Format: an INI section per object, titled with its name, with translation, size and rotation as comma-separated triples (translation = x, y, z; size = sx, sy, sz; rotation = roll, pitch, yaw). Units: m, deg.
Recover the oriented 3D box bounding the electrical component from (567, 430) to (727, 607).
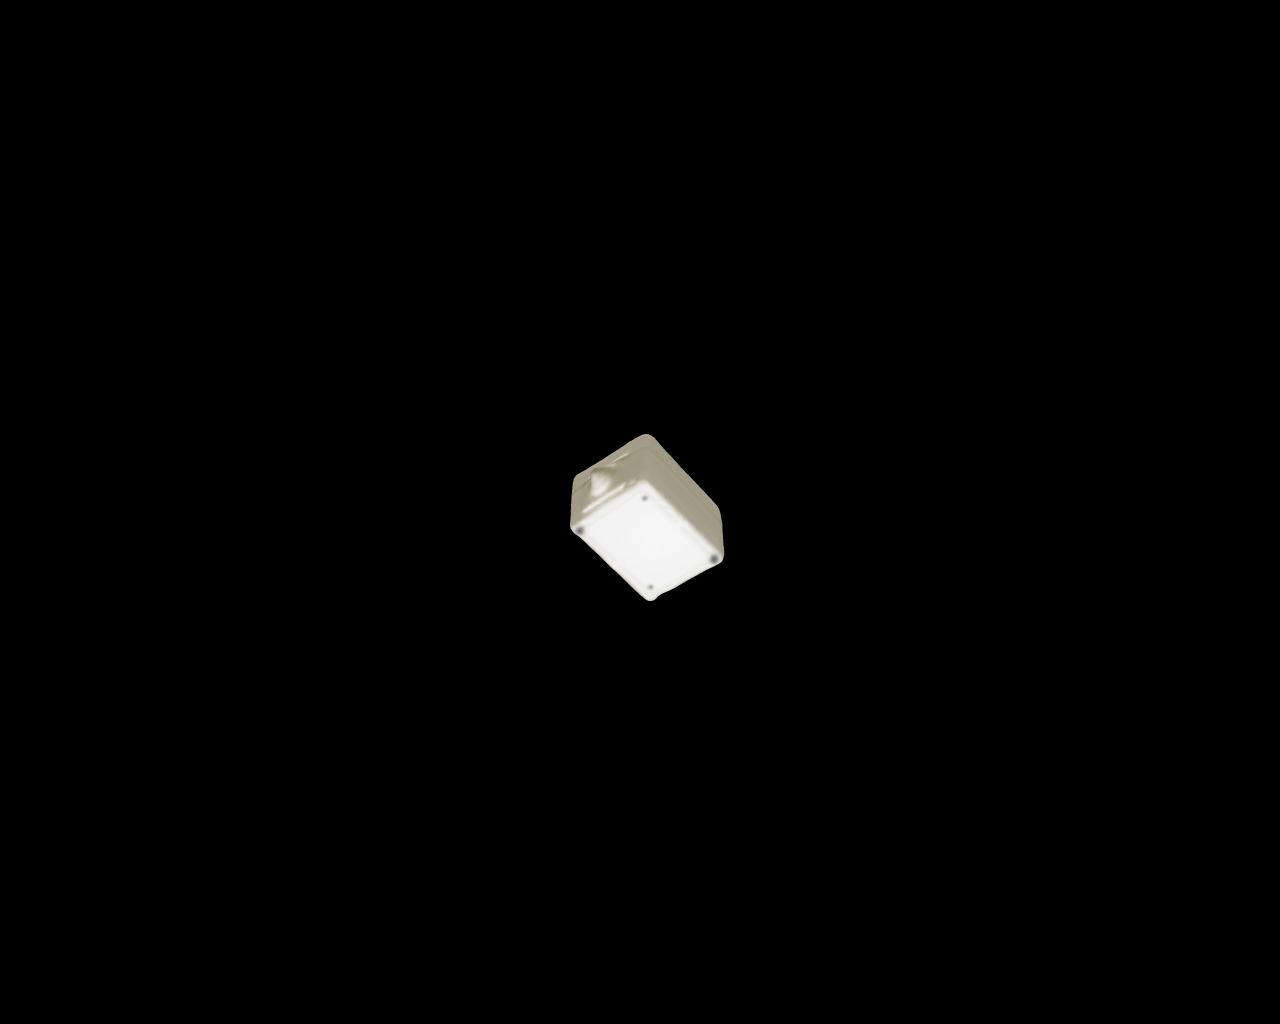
[electrical component]
translation = 0.001, -0.003, 0.650
size = 0.061, 0.096, 0.061
rotation = -32, 32, 22
